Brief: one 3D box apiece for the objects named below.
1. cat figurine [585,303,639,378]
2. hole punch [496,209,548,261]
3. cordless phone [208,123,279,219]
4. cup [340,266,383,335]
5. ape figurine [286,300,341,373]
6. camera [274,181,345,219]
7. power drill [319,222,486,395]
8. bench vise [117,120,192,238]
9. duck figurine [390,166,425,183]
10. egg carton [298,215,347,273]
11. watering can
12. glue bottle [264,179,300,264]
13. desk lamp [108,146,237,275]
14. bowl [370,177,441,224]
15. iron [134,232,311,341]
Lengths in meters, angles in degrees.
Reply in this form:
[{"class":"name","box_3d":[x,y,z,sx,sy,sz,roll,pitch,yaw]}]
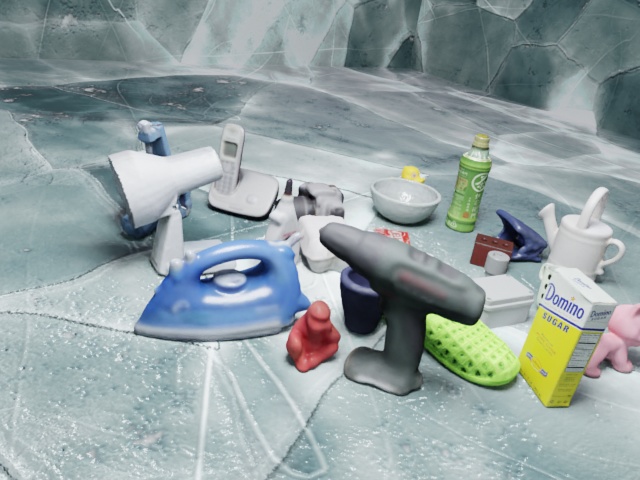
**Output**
[{"class":"cat figurine","box_3d":[0.461,0.144,0.892,0.128,0.118,0.067,-3,28,-23]},{"class":"hole punch","box_3d":[0.431,-0.013,1.239,0.101,0.091,0.108,1,26,-15]},{"class":"cordless phone","box_3d":[-0.157,-0.146,1.218,0.147,0.185,0.094,13,26,10]},{"class":"cup","box_3d":[0.083,0.097,0.893,0.118,0.095,0.091,3,26,-11]},{"class":"ape figurine","box_3d":[-0.007,0.128,0.805,0.078,0.092,0.076,5,26,-7]},{"class":"camera","box_3d":[-0.028,-0.074,1.208,0.137,0.101,0.142,-2,27,-21]},{"class":"power drill","box_3d":[0.094,0.095,0.769,0.229,0.208,0.076,14,26,12]},{"class":"bench vise","box_3d":[-0.316,-0.136,1.105,0.121,0.220,0.207,7,25,-3]},{"class":"duck figurine","box_3d":[0.221,-0.147,1.458,0.104,0.086,0.078,22,29,26]},{"class":"egg carton","box_3d":[0.010,0.004,1.095,0.107,0.069,0.150,0,27,-17]},{"class":"watering can","box_3d":[0.527,-0.017,1.160,0.172,0.194,0.101,17,27,18]},{"class":"glue bottle","box_3d":[-0.064,-0.026,1.012,0.037,0.173,0.078,25,30,31]},{"class":"desk lamp","box_3d":[-0.245,-0.051,0.960,0.204,0.213,0.117,-7,29,-29]},{"class":"bowl","box_3d":[0.192,-0.083,1.328,0.167,0.075,0.167,7,25,-3]},{"class":"iron","box_3d":[-0.140,0.061,0.844,0.259,0.141,0.118,-5,29,-27]}]
